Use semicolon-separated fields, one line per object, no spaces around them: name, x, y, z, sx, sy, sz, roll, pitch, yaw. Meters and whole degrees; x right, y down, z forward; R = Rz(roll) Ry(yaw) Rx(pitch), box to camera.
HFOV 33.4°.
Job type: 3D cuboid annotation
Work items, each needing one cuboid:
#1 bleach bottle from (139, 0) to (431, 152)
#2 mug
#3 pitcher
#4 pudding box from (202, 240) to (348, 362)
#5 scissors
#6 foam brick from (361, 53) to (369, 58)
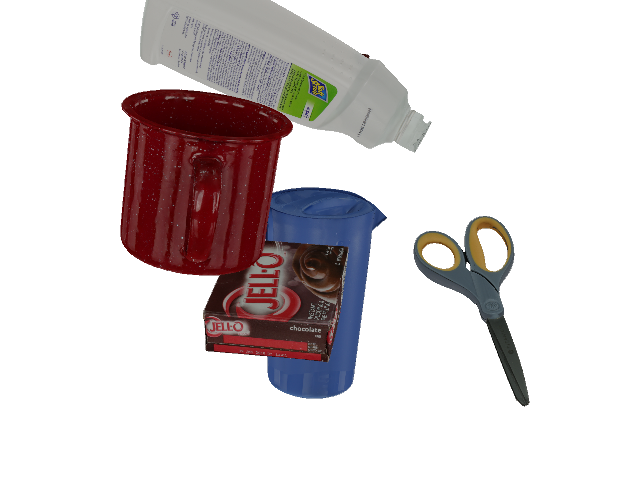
bleach bottle;-0.027;-0.141;0.895;0.251;0.068;0.103;29;-34;4
mug;-0.065;-0.028;0.581;0.093;0.081;0.117;5;21;-13
pitcher;-0.017;0.063;1.293;0.149;0.243;0.144;12;20;26
pudding box;-0.030;0.041;0.781;0.090;0.039;0.113;5;27;6
scissors;0.122;0.052;0.885;0.096;0.016;0.201;2;45;7
foam brick;0.009;-0.178;1.155;0.078;0.051;0.053;0;11;-14
